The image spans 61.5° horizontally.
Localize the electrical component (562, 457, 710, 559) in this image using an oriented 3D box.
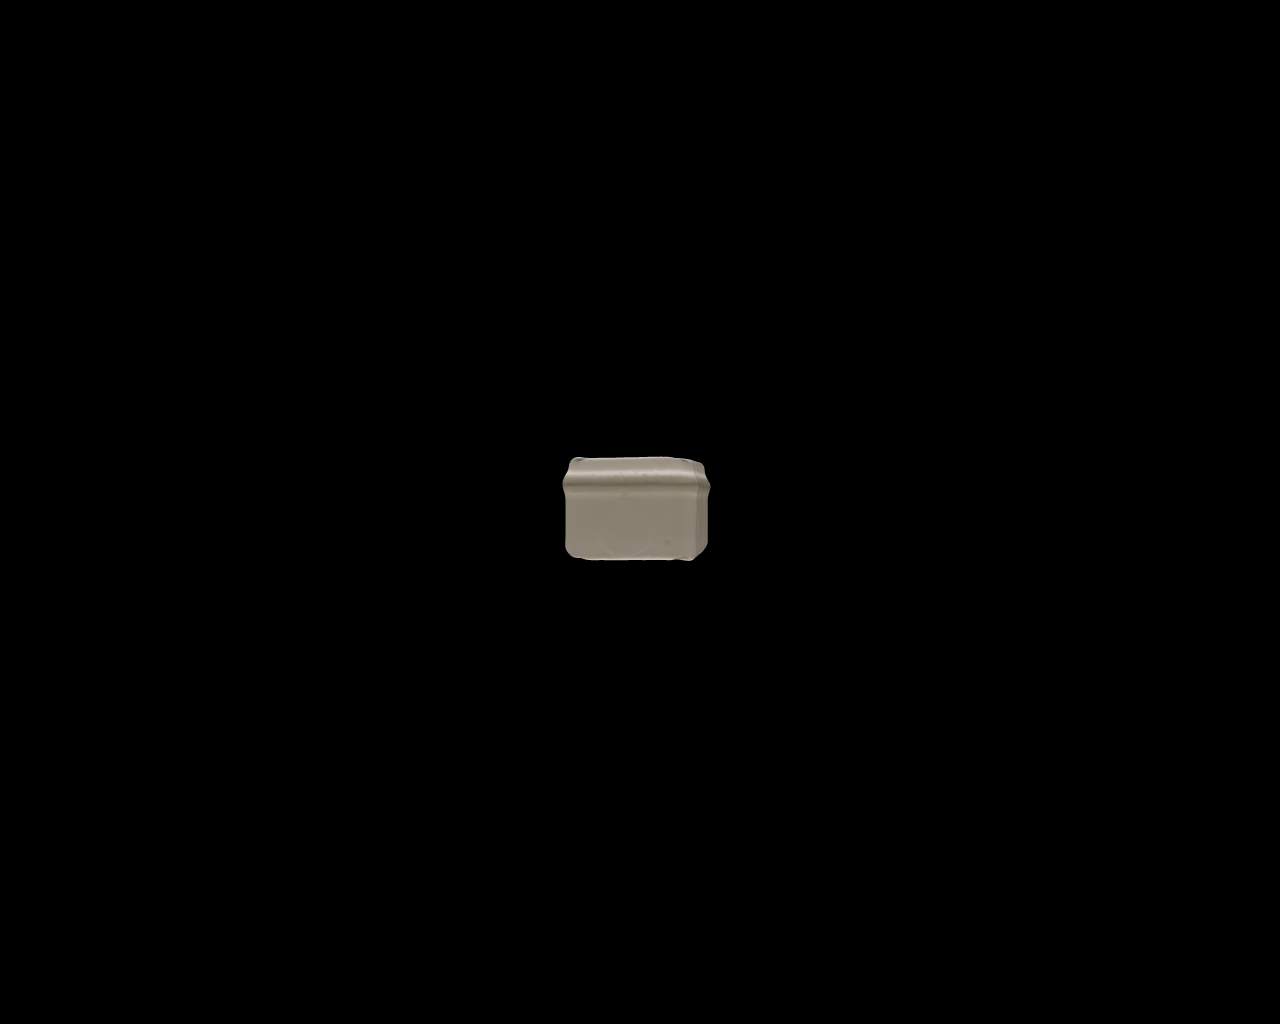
[{"bbox_3d":[0.001,-0.003,0.650,0.078,0.057,0.113,0,0,8],"label":"electrical component"}]
